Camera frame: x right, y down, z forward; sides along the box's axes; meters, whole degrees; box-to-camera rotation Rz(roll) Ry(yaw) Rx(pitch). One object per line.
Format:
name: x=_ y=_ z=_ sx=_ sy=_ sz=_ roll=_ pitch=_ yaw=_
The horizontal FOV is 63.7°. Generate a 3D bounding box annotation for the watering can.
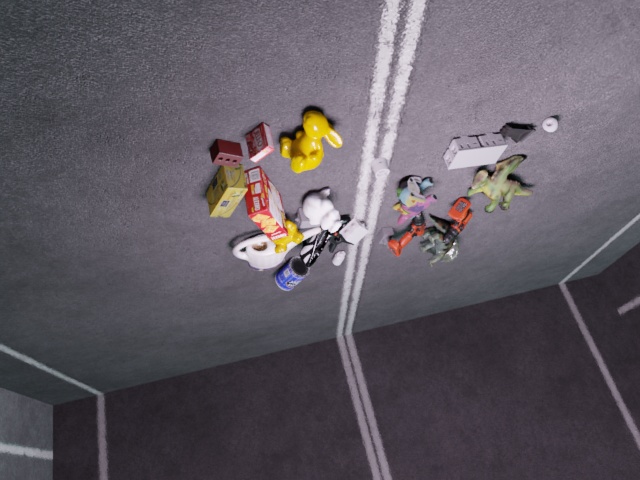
watering can: x=-0.170 y=0.031 z=2.030 sx=0.348 sy=0.106 sz=0.220 roll=-10 pitch=155 yaw=-10

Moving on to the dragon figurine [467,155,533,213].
dragon figurine: x=0.739 y=-0.235 z=2.030 sx=0.412 sy=0.124 sz=0.237 roll=-12 pitch=147 yaw=-25

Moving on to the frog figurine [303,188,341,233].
frog figurine: x=0.006 y=-0.091 z=1.817 sx=0.122 sy=0.163 sz=0.135 roll=6 pitch=147 yaw=-33
